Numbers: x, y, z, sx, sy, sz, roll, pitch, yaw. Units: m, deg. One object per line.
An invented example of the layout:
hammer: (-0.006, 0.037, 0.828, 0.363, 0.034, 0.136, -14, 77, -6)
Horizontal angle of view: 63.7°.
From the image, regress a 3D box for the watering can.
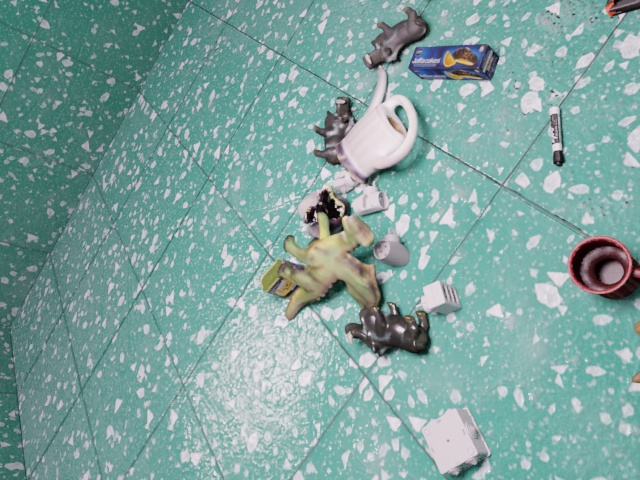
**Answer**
watering can: (0.135, -0.279, 1.278, 0.221, 0.103, 0.356, -41, 36, 25)

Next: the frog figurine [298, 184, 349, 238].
frog figurine: (0.004, -0.067, 1.328, 0.158, 0.122, 0.139, 142, 140, -77)

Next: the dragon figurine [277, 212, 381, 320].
dragon figurine: (0.030, 0.094, 1.186, 0.245, 0.124, 0.401, 35, 132, 31)
